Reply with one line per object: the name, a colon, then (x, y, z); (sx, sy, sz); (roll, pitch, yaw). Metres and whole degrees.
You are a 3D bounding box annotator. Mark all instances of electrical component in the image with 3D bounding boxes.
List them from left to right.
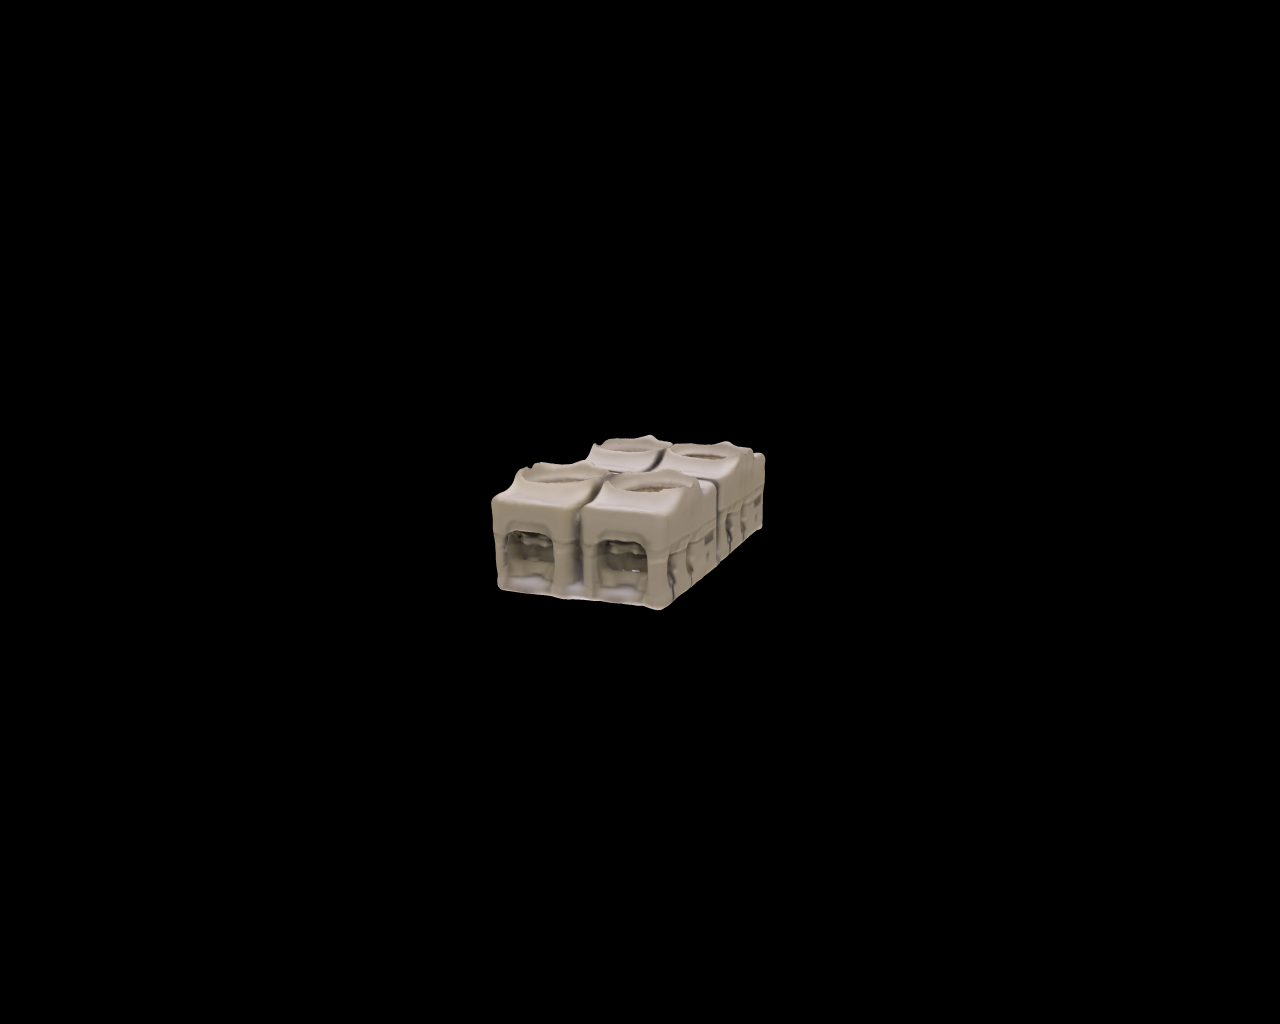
electrical component: (0.001, -0.003, 0.650); (0.105, 0.060, 0.186); (6, 15, 23)
